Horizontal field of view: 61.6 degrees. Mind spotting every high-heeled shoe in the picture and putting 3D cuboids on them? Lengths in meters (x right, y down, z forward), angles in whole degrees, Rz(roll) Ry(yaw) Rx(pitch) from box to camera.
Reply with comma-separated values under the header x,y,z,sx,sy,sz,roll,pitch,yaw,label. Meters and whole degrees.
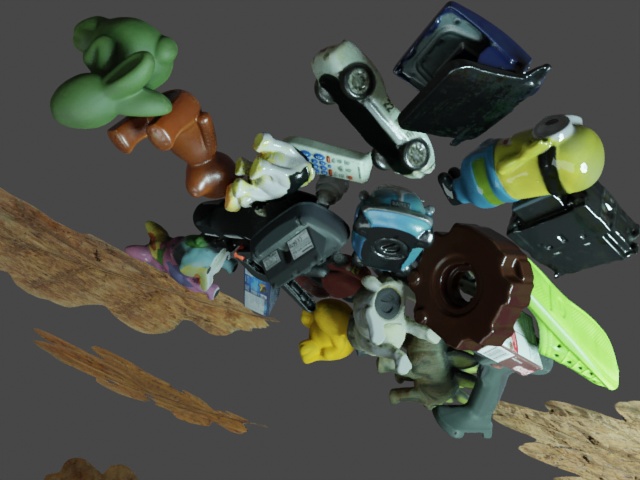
x,y,z,sx,sy,sz,roll,pitch,yaw,label
-0.103,-0.045,0.921,0.249,0.145,0.086,-4,98,6,high-heeled shoe

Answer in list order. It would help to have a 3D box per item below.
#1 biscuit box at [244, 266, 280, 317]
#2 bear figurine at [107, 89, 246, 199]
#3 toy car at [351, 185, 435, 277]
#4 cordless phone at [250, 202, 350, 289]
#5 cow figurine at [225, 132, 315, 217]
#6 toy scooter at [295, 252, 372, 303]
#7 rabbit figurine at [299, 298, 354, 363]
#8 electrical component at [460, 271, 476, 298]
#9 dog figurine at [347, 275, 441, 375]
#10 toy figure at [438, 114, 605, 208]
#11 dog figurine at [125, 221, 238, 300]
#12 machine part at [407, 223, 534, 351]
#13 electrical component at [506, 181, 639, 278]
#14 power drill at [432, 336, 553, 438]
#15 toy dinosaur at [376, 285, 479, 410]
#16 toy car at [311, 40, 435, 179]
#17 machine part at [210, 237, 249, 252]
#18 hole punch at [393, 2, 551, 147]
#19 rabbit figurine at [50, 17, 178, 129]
x,y,z,sx,sy,sz,roll,pitch,yaw,label
-0.114,0.076,1.074,0.059,0.063,0.202,23,146,7,biscuit box
-0.202,-0.121,0.817,0.120,0.132,0.195,5,134,30,bear figurine
0.102,-0.022,0.760,0.109,0.103,0.161,13,149,4,toy car
-0.001,-0.003,0.821,0.146,0.184,0.089,-34,79,36,cordless phone
-0.078,-0.084,0.786,0.098,0.068,0.167,14,155,-24,cow figurine
0.000,0.050,0.955,0.184,0.075,0.135,-4,133,44,toy scooter
0.032,0.174,1.049,0.162,0.122,0.173,11,148,9,rabbit figurine
0.249,0.063,0.831,0.102,0.045,0.078,46,170,-22,electrical component
0.081,0.125,0.892,0.191,0.121,0.172,-2,112,62,dog figurine
0.228,-0.081,0.617,0.089,0.082,0.180,45,141,-19,toy figure
-0.287,0.023,1.080,0.219,0.108,0.191,23,154,11,dog figurine
0.202,0.063,0.744,0.056,0.179,0.179,7,161,-38,machine part
0.305,-0.020,0.668,0.134,0.058,0.115,37,143,-16,electrical component
0.264,0.224,0.893,0.232,0.207,0.086,12,-165,-26,power drill
0.215,0.226,1.024,0.199,0.105,0.470,2,141,20,toy dinosaur
0.067,-0.149,0.650,0.201,0.056,0.074,44,164,-26,toy car
-0.125,-0.008,0.970,0.139,0.084,0.039,-5,108,23,machine part
0.148,-0.171,0.565,0.116,0.092,0.142,7,151,-26,hole punch
-0.269,-0.202,0.712,0.159,0.170,0.121,12,144,22,rabbit figurine
